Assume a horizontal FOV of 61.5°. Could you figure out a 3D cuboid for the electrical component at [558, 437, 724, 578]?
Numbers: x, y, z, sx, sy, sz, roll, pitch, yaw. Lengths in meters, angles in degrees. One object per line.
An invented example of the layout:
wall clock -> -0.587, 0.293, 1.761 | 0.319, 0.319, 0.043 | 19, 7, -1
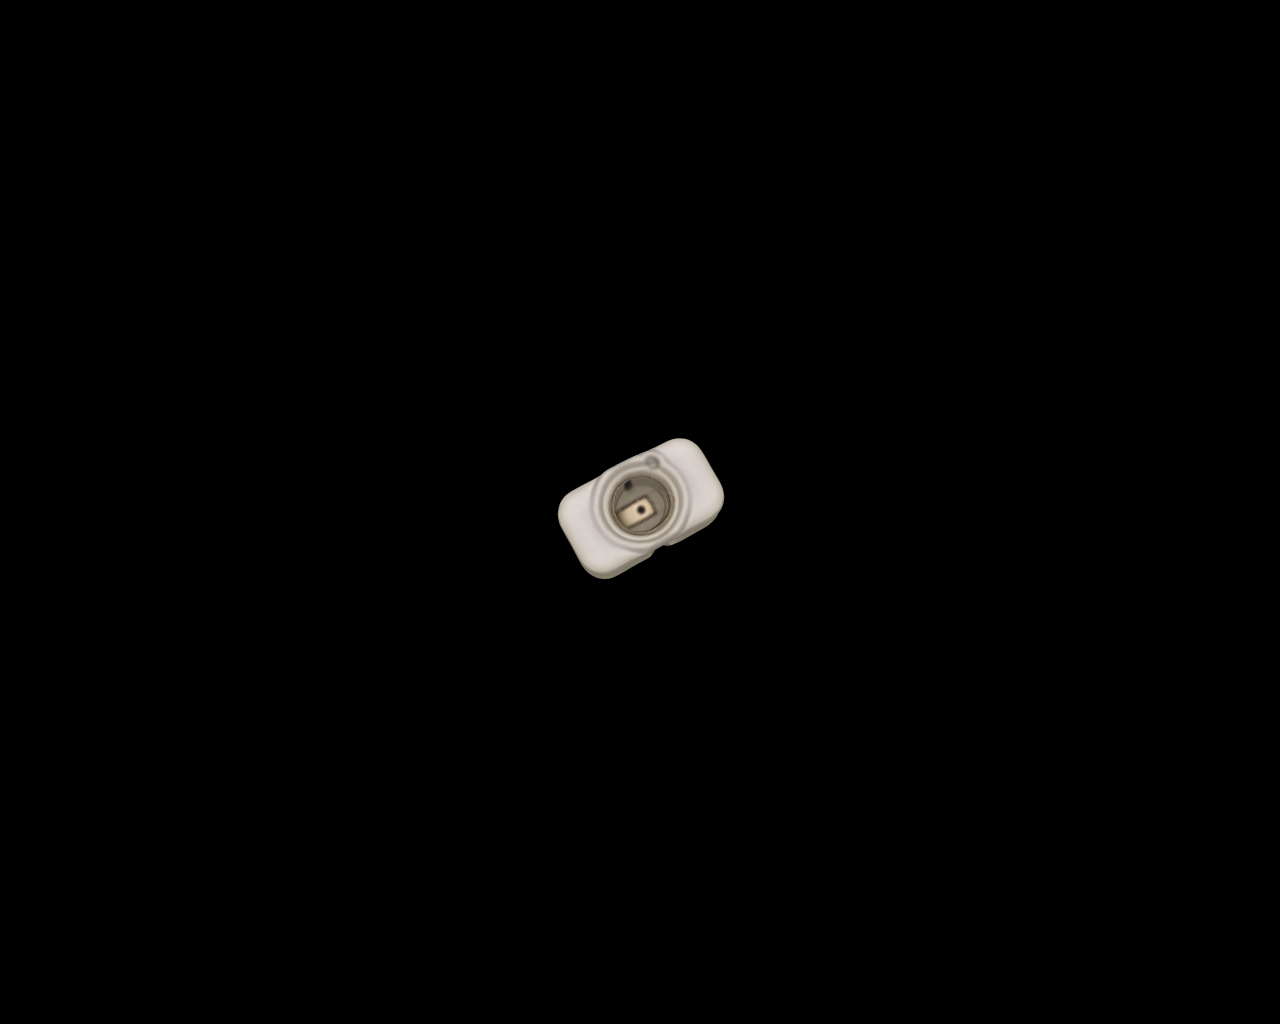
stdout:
electrical component -> 0.001, -0.003, 0.650 | 0.095, 0.053, 0.059 | -28, -7, -4
